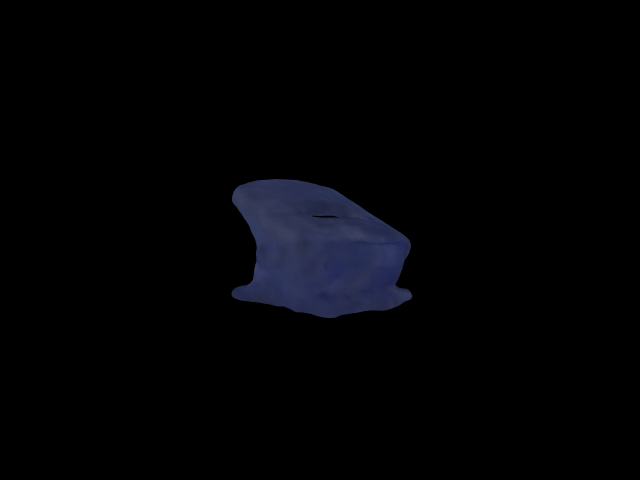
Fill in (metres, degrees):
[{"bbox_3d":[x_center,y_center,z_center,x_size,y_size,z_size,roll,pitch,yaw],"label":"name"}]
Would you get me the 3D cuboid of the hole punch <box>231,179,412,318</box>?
[{"bbox_3d":[0.004,0.001,0.400,0.109,0.091,0.100,-2,3,-43],"label":"hole punch"}]
